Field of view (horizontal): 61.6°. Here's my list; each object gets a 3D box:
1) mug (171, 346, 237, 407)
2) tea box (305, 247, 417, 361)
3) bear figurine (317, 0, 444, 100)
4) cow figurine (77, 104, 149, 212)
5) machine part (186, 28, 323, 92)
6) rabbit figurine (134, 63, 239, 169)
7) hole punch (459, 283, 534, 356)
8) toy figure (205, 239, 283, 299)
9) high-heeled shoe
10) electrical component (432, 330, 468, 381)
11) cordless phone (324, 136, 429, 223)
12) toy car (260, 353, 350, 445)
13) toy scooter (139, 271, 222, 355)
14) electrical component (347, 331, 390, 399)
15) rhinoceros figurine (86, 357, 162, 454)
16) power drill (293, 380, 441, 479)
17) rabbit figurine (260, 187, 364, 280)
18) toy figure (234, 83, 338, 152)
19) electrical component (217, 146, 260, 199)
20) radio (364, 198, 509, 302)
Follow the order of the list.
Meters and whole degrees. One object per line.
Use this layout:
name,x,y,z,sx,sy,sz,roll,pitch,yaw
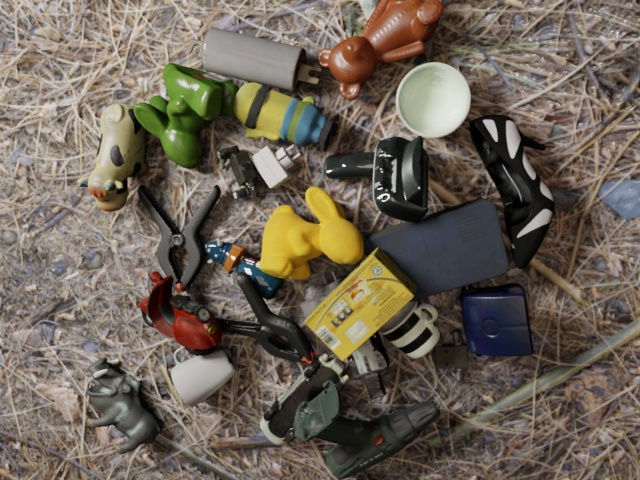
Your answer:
mug,-0.217,0.240,1.011,0.107,0.081,0.109,-28,84,-2
tea box,0.068,0.106,0.895,0.169,0.068,0.098,-44,88,16
bear figurine,0.091,-0.334,0.886,0.196,0.132,0.120,-31,79,4
cow figurine,-0.364,-0.146,0.963,0.086,0.127,0.194,11,95,9
machine part,-0.114,-0.314,0.938,0.243,0.079,0.079,15,97,7
rabbit figurine,-0.243,-0.211,0.948,0.159,0.121,0.170,20,113,0
hole punch,0.305,0.140,0.924,0.116,0.092,0.142,-10,98,12
toy figure,-0.142,0.050,0.988,0.154,0.058,0.064,36,95,7
high-heeled shoe,0.304,-0.084,0.892,0.145,0.086,0.248,12,80,-12
electrical component,0.234,0.209,0.971,0.063,0.021,0.094,-5,96,8
cordless phone,0.090,-0.102,0.914,0.184,0.088,0.146,-2,63,16
toy car,-0.030,0.297,0.999,0.073,0.056,0.201,44,98,7
toy scooter,-0.258,0.125,0.970,0.184,0.075,0.135,21,129,22
electrical component,0.090,0.223,0.978,0.075,0.048,0.119,-23,93,9
rhinoceros figurine,-0.386,0.317,1.038,0.112,0.073,0.190,-37,90,11
power drill,0.072,0.321,0.944,0.232,0.086,0.207,-43,129,18
rabbit figurine,-0.002,-0.003,0.935,0.173,0.121,0.162,3,74,27
toy figure,-0.061,-0.216,0.933,0.180,0.089,0.082,21,54,9
electrical component,-0.147,-0.120,0.969,0.045,0.078,0.102,-22,99,-15
radio,0.201,0.022,0.933,0.230,0.073,0.131,-18,94,11
